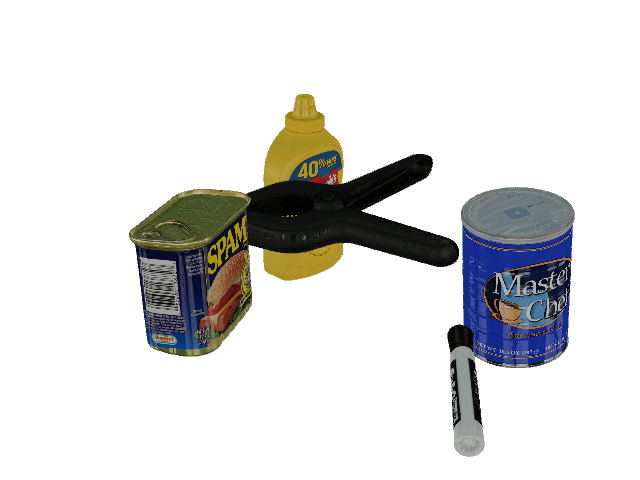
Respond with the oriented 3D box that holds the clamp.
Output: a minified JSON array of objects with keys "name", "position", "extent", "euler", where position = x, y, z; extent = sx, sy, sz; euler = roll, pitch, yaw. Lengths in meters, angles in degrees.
[{"name":"clamp","position":[0.012,-0.029,0.932],"extent":[0.210,0.036,0.164],"euler":[0,32,5]}]

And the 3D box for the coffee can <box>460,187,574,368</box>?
[{"name":"coffee can","position":[0.185,0.034,1.010],"extent":[0.103,0.140,0.103],"euler":[-4,29,2]}]

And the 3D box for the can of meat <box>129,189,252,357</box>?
[{"name":"can of meat","position":[-0.085,0.021,0.735],"extent":[0.057,0.084,0.102],"euler":[5,23,17]}]

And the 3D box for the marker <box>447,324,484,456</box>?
[{"name":"marker","position":[0.096,0.096,0.714],"extent":[0.020,0.020,0.121],"euler":[0,32,4]}]

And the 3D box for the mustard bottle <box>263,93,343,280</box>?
[{"name":"mustard bottle","position":[-0.017,-0.059,1.121],"extent":[0.096,0.192,0.058],"euler":[-20,31,-39]}]
